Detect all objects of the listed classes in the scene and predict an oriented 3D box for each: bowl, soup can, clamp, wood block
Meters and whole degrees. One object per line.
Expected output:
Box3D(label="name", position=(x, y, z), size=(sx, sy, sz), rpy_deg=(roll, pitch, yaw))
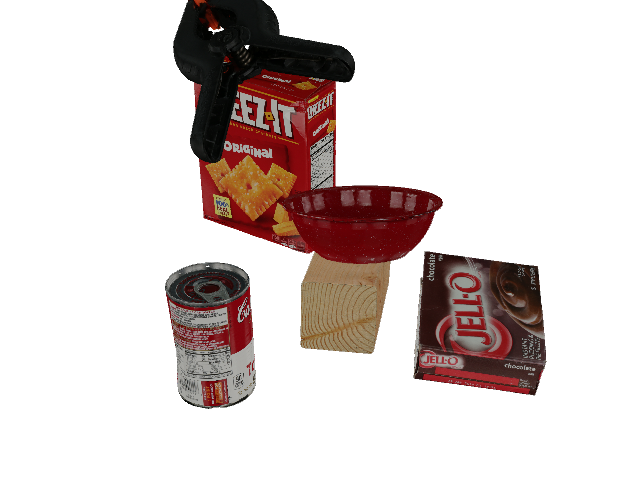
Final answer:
Box3D(label="bowl", position=(0.043, -0.014, 1.075), size=(0.162, 0.055, 0.162), rpy_deg=(-1, 14, 0))
Box3D(label="soup can", position=(-0.089, 0.079, 0.876), size=(0.068, 0.102, 0.068), rpy_deg=(-2, 27, 1))
Box3D(label="clamp", position=(-0.048, -0.131, 0.744), size=(0.120, 0.171, 0.039), rpy_deg=(-22, -43, 0))
Box3D(label="wood block", position=(0.036, 0.054, 1.347), size=(0.091, 0.090, 0.206), rpy_deg=(4, 22, 7))

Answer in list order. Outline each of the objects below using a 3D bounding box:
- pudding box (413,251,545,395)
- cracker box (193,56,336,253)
Box3D(label="pudding box", position=(0.117, 0.059, 0.793), size=(0.090, 0.039, 0.113), rpy_deg=(8, 36, 2))
Box3D(label="cracker box", position=(-0.067, -0.105, 1.283), size=(0.164, 0.214, 0.072), rpy_deg=(20, 39, 27))
